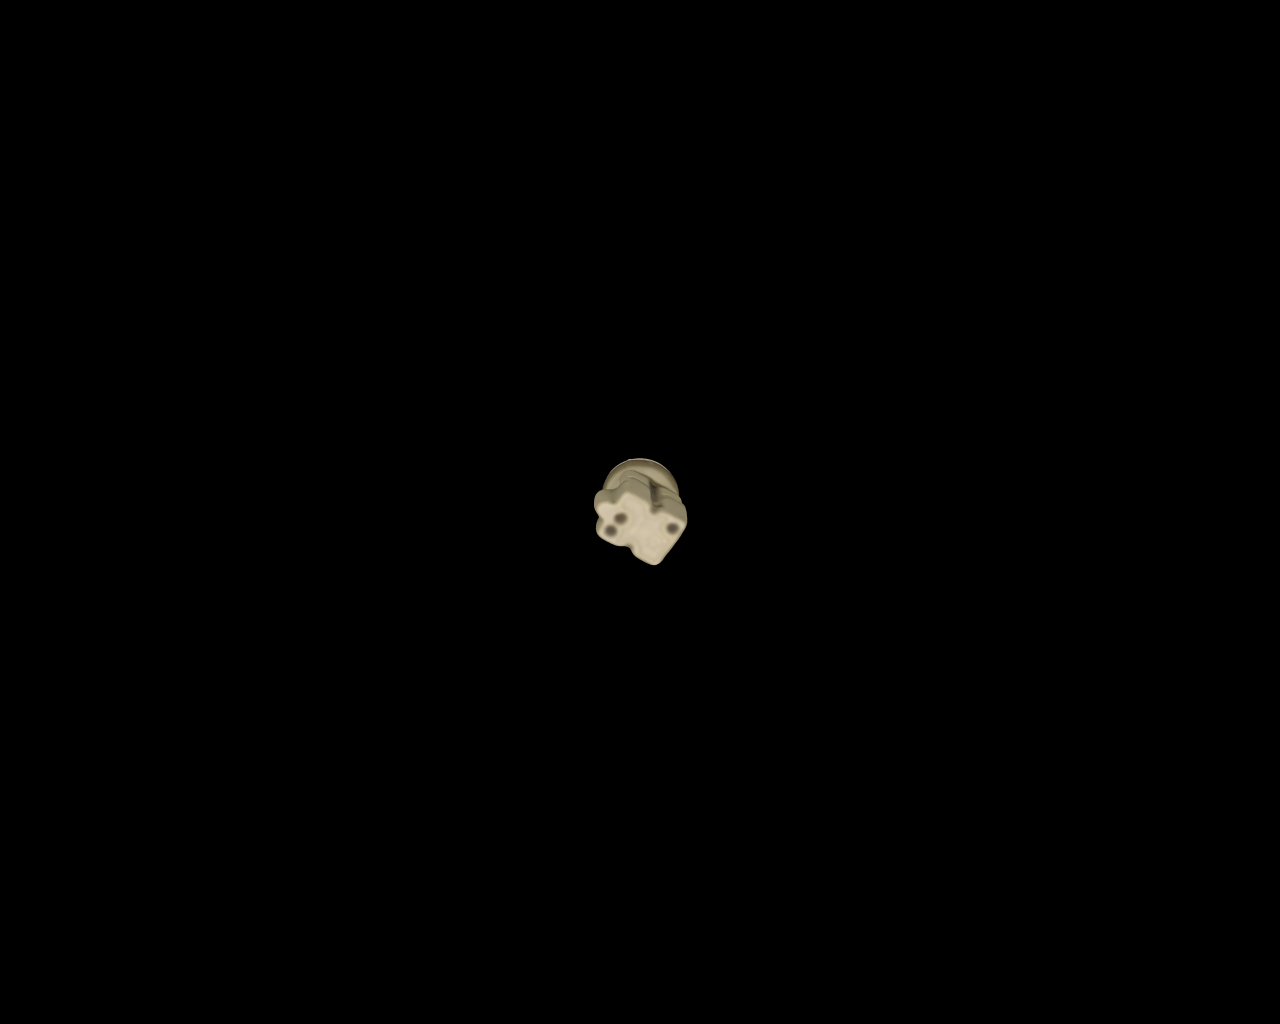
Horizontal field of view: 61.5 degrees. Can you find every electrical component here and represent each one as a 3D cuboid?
[{"bbox_3d":[0.001,-0.003,0.650,0.066,0.048,0.055,30,23,-14],"label":"electrical component"}]
